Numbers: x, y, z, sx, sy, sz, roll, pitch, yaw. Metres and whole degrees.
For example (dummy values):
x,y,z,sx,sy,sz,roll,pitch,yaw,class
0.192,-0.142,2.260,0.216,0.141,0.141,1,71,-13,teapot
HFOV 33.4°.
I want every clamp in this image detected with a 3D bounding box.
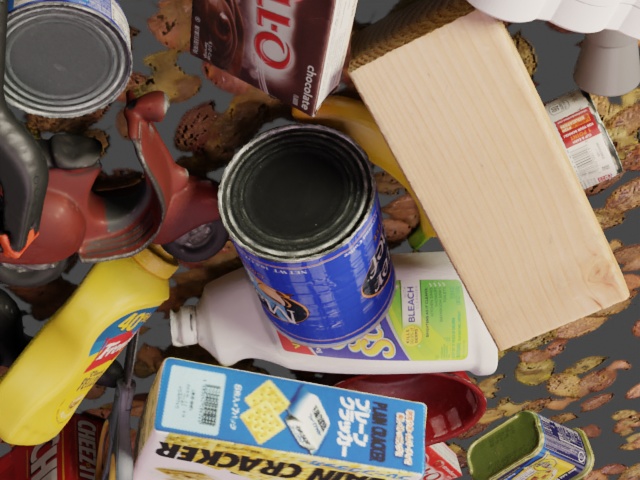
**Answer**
x,y,z,sx,sy,sz,roll,pitch,yaw,class
-0.256,0.086,0.838,0.164,0.036,0.210,-20,137,-5,clamp
-0.215,-0.068,0.618,0.120,0.039,0.171,6,121,23,clamp

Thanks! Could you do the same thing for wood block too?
x,y,z,sx,sy,sz,roll,pitch,yaw,class
0.105,-0.048,0.666,0.091,0.090,0.206,-25,112,15,wood block

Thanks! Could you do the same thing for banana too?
x,y,z,sx,sy,sz,roll,pitch,yaw,class
0.056,-0.049,0.758,0.070,0.037,0.197,-27,138,16,banana

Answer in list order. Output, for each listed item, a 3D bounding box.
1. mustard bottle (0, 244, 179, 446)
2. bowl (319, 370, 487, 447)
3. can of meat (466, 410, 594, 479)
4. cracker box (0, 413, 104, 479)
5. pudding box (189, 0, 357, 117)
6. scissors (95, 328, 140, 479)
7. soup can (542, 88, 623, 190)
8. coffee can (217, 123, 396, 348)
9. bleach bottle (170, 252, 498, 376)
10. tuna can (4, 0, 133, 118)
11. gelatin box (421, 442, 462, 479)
x,y,z,sx,sy,sz,roll,pitch,yaw,class
-0.166,0.062,0.786,0.192,0.058,0.096,-50,171,9,mustard bottle
0.064,0.131,0.945,0.162,0.055,0.162,-2,146,-2,bowl
0.215,0.225,1.102,0.083,0.057,0.102,27,126,-34,can of meat
-0.268,0.276,0.960,0.214,0.164,0.072,-36,137,26,cracker box
-0.026,-0.137,0.599,0.090,0.039,0.113,30,143,16,pudding box
-0.155,0.140,0.854,0.016,0.096,0.202,3,128,-23,scissors
0.151,-0.056,0.748,0.102,0.068,0.068,-24,138,14,soup can
-0.005,0.001,0.731,0.103,0.103,0.140,-14,151,2,coffee can
0.009,0.066,0.840,0.250,0.068,0.102,-5,98,-7,bleach bottle
-0.155,-0.115,0.632,0.086,0.034,0.086,-7,140,-6,tuna can
0.094,0.229,1.097,0.073,0.030,0.089,-26,138,17,gelatin box
